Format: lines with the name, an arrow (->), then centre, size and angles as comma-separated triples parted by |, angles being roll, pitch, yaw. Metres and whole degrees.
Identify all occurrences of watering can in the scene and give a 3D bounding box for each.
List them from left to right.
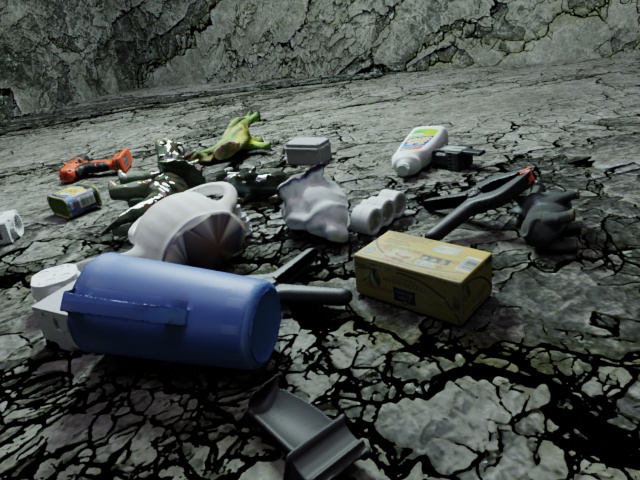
watering can -> -0.277, 0.006, 0.901 | 0.352, 0.102, 0.226 | -37, 39, -23

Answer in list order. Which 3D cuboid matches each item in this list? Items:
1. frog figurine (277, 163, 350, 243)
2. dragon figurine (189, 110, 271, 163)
frog figurine -> 0.003, -0.049, 0.968 | 0.138, 0.120, 0.161 | -18, 60, -42
dragon figurine -> -0.295, -0.304, 1.585 | 0.244, 0.120, 0.413 | -24, 20, -17
